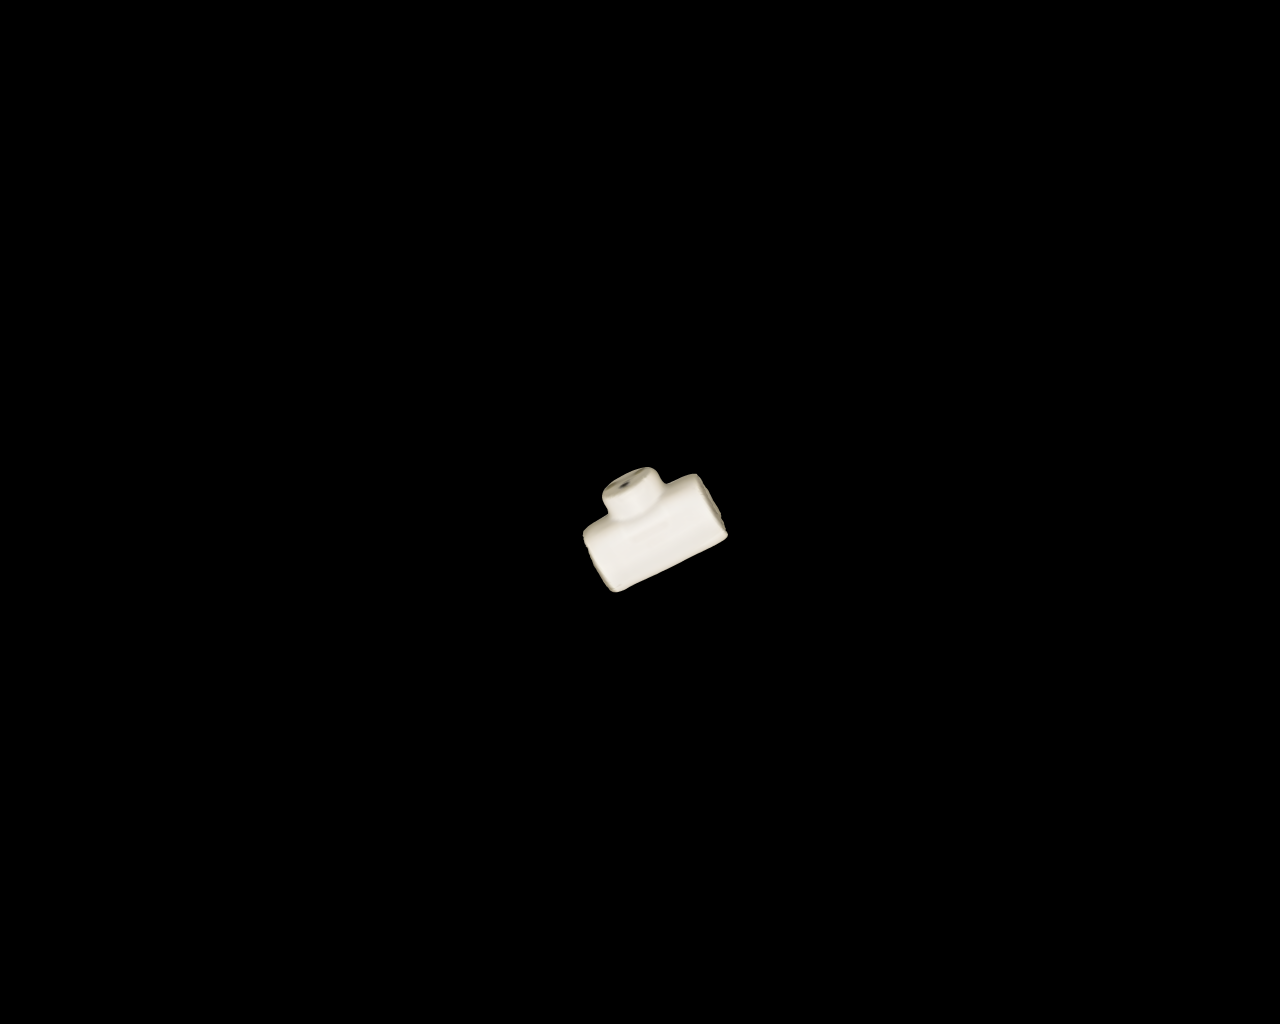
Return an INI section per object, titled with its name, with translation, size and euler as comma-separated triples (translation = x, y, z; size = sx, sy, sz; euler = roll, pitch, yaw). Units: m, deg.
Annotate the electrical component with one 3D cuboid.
[electrical component]
translation = 0.001, -0.003, 0.650
size = 0.077, 0.079, 0.043
euler = -27, 14, 7
